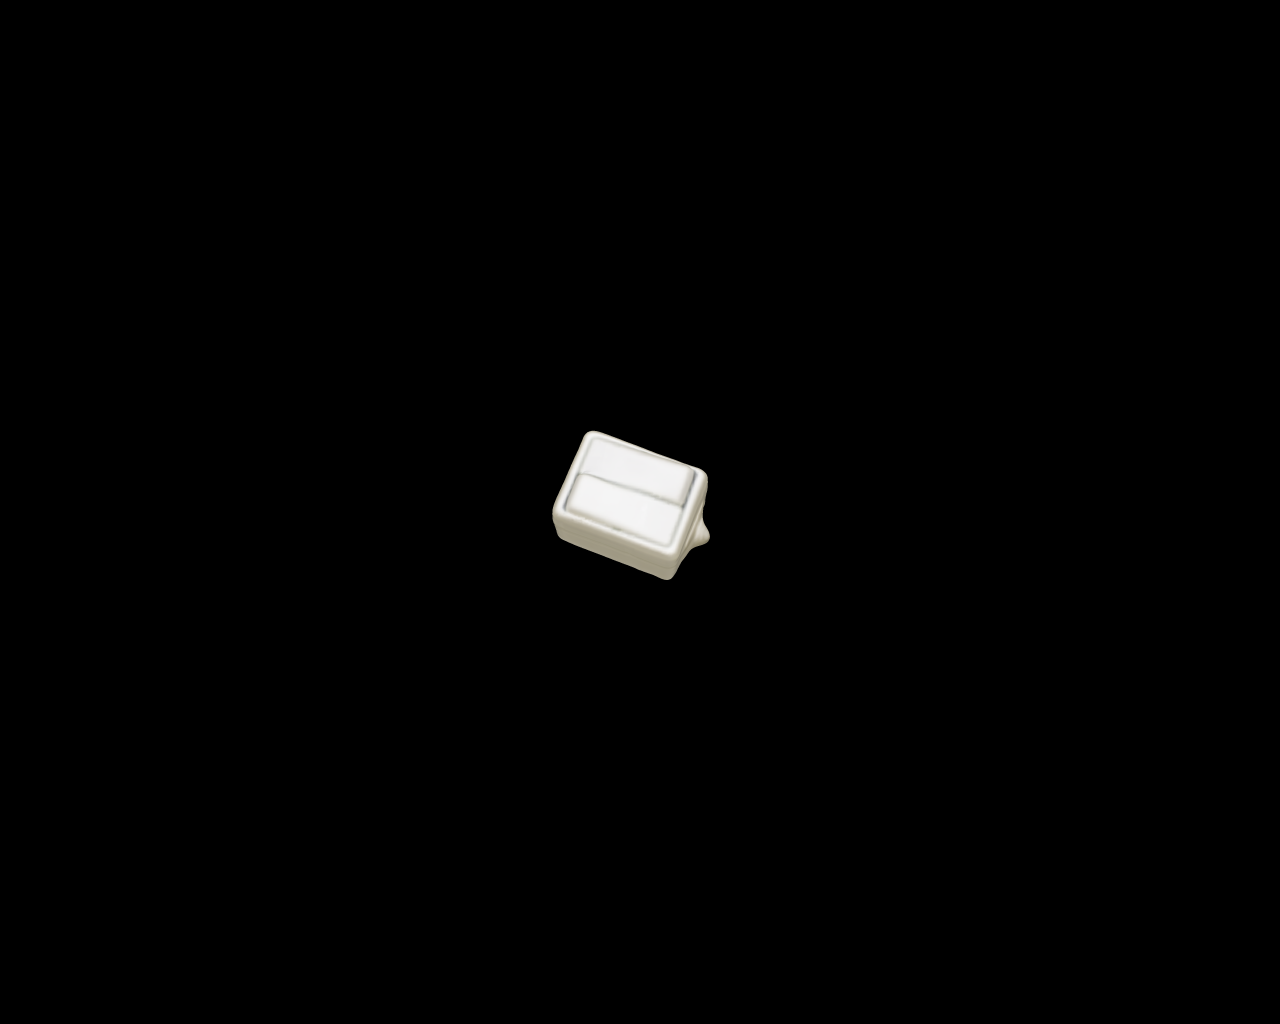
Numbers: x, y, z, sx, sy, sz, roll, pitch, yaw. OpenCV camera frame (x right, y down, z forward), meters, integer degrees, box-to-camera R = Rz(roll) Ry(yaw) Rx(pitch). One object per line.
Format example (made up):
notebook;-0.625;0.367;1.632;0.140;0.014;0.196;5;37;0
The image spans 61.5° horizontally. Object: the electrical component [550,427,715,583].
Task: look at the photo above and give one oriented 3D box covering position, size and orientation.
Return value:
electrical component;0.001;-0.003;0.650;0.096;0.062;0.061;21;-18;7
